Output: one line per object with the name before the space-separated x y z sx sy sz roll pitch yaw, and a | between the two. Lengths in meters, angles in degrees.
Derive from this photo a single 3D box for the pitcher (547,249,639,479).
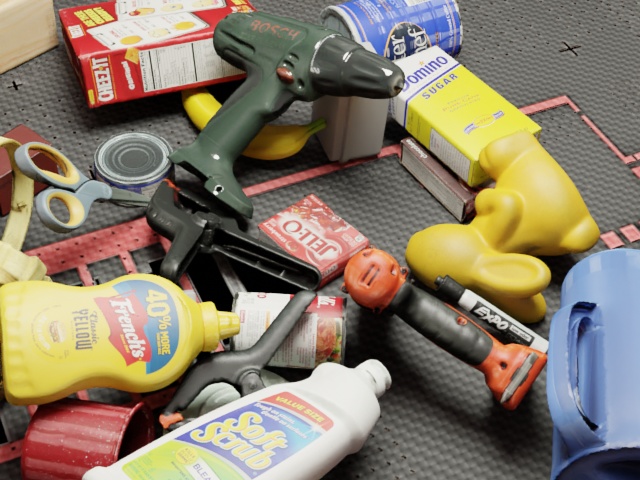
pitcher | 0.254 0.117 0.901 0.145 0.149 0.242 6 43 6

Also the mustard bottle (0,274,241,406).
mustard bottle | -0.159 0.077 0.865 0.191 0.058 0.096 -4 69 -17

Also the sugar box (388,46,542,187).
sugar box | 0.142 -0.136 1.140 0.093 0.048 0.176 -26 54 -24

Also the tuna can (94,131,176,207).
tuna can | -0.196 -0.077 1.130 0.086 0.034 0.086 2 47 -2

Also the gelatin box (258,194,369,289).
gelatin box | -0.007 0.001 1.068 0.073 0.030 0.089 -31 55 -28

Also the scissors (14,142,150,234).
scissors | -0.211 -0.031 1.014 0.016 0.201 0.096 -26 59 22

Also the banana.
banana | -0.089 -0.128 1.175 0.198 0.037 0.069 21 52 28

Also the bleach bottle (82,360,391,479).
bleach bottle | -0.050 0.159 0.823 0.250 0.068 0.103 -30 52 -31

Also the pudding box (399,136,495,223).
pudding box | 0.154 -0.080 1.147 0.089 0.039 0.114 -26 52 -24

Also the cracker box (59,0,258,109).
cracker box | -0.178 -0.227 1.226 0.213 0.072 0.164 -14 33 -14

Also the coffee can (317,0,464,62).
coffee can | 0.081 -0.240 1.250 0.140 0.103 0.103 -20 51 -21

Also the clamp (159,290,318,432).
clamp | -0.048 0.131 0.898 0.171 0.039 0.120 -30 75 -11

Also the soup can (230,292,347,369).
soup can | -0.028 0.083 0.965 0.102 0.068 0.068 3 47 0

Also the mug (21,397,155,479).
mug | -0.189 0.183 0.859 0.081 0.093 0.117 7 83 10

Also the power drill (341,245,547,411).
power drill | 0.104 0.075 0.944 0.188 0.184 0.057 33 90 8

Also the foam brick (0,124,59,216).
foam brick | -0.319 -0.074 1.108 0.051 0.053 0.078 33 53 25

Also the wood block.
wood block | -0.417 -0.237 1.231 0.091 0.090 0.205 37 55 26

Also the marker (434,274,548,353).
marker | 0.159 0.070 0.994 0.121 0.020 0.020 34 51 1

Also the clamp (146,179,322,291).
clamp | -0.101 -0.003 1.036 0.164 0.036 0.210 8 22 -29
